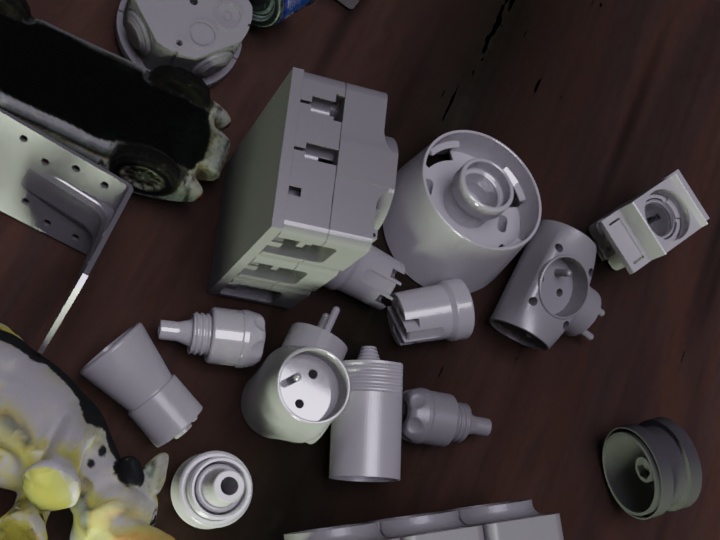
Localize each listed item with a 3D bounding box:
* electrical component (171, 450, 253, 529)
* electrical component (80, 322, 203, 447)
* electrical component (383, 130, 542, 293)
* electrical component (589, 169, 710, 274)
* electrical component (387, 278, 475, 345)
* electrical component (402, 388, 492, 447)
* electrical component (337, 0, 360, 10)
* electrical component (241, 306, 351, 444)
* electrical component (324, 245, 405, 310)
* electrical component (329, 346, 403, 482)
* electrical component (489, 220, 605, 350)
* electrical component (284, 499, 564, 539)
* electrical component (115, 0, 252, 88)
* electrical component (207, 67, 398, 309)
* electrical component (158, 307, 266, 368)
[{"bbox_3d":[-0.081,0.123,0.604,0.043,0.062,0.043,5,75,-20],"label":"electrical component"},{"bbox_3d":[-0.122,0.068,0.615,0.044,0.044,0.065,-43,99,-25],"label":"electrical component"},{"bbox_3d":[0.069,-0.041,0.718,0.099,0.064,0.099,13,59,-22],"label":"electrical component"},{"bbox_3d":[0.199,-0.031,0.753,0.081,0.064,0.042,-31,90,-25],"label":"electrical component"},{"bbox_3d":[0.045,0.028,0.691,0.046,0.040,0.040,-9,80,-18],"label":"electrical component"},{"bbox_3d":[0.054,0.095,0.680,0.061,0.035,0.035,12,72,-21],"label":"electrical component"},{"bbox_3d":[0.006,-0.233,0.723,0.047,0.076,0.083,33,67,-11],"label":"electrical component"},{"bbox_3d":[-0.031,0.058,0.632,0.044,0.077,0.079,30,67,-12],"label":"electrical component"},{"bbox_3d":[0.000,0.000,0.681,0.046,0.040,0.040,28,68,-18],"label":"electrical component"},{"bbox_3d":[0.004,0.087,0.657,0.043,0.043,0.081,8,74,-19],"label":"electrical component"},{"bbox_3d":[0.135,0.019,0.724,0.079,0.044,0.077,34,76,-27],"label":"electrical component"},{"bbox_3d":[0.034,0.173,0.621,0.150,0.089,0.061,-3,78,-22],"label":"electrical component"},{"bbox_3d":[-0.109,-0.156,0.671,0.080,0.051,0.080,5,75,-20],"label":"electrical component"},{"bbox_3d":[-0.035,-0.039,0.615,0.062,0.150,0.089,12,72,-17],"label":"electrical component"},{"bbox_3d":[-0.089,0.039,0.639,0.061,0.035,0.035,8,74,-16],"label":"electrical component"}]
